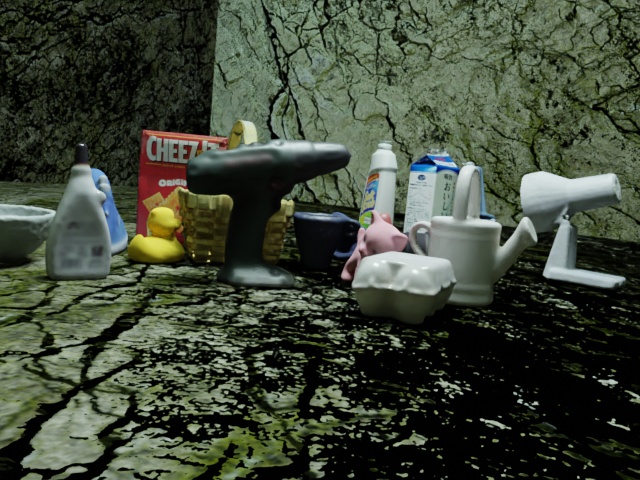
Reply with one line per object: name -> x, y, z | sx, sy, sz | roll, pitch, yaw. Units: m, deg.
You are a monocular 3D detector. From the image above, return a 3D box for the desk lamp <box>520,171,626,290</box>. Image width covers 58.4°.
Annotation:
desk lamp -> 0.488, -0.026, 1.109 | 0.202, 0.213, 0.118 | 10, 8, 38

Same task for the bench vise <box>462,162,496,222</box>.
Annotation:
bench vise -> 0.338, -0.055, 1.217 | 0.122, 0.220, 0.206 | 2, 7, -25

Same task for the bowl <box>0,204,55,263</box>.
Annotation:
bowl -> -0.455, -0.008, 0.792 | 0.167, 0.075, 0.167 | 5, 7, 0

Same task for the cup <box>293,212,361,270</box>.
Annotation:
cup -> 0.009, 0.004, 0.985 | 0.118, 0.095, 0.091 | 4, 7, -12

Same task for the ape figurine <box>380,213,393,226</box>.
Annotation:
ape figurine -> 0.136, -0.013, 1.250 | 0.075, 0.092, 0.078 | 10, 8, 36

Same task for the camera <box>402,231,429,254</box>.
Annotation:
camera -> 0.202, 0.012, 1.042 | 0.137, 0.101, 0.143 | 5, 7, -2

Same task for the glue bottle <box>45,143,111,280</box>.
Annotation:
glue bottle -> -0.306, -0.036, 0.731 | 0.078, 0.173, 0.037 | 1, 8, -35

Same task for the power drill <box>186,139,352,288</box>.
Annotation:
power drill -> -0.075, -0.042, 0.811 | 0.230, 0.208, 0.075 | 4, 7, -14

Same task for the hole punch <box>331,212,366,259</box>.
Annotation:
hole punch -> 0.070, -0.007, 1.147 | 0.101, 0.091, 0.108 | 3, 7, -16

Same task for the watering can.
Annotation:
watering can -> 0.216, -0.009, 0.821 | 0.172, 0.194, 0.101 | 6, 7, 7

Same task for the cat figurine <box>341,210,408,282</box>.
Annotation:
cat figurine -> 0.081, 0.014, 0.854 | 0.067, 0.118, 0.127 | 3, 7, -17

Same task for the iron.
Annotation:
iron -> -0.396, -0.061, 1.015 | 0.119, 0.141, 0.257 | 1, 8, -33

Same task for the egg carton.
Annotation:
egg carton -> 0.107, 0.056, 0.717 | 0.107, 0.069, 0.151 | 8, 7, 24

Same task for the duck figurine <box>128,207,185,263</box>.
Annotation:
duck figurine -> -0.259, -0.009, 0.919 | 0.077, 0.086, 0.105 | 8, 7, 25
